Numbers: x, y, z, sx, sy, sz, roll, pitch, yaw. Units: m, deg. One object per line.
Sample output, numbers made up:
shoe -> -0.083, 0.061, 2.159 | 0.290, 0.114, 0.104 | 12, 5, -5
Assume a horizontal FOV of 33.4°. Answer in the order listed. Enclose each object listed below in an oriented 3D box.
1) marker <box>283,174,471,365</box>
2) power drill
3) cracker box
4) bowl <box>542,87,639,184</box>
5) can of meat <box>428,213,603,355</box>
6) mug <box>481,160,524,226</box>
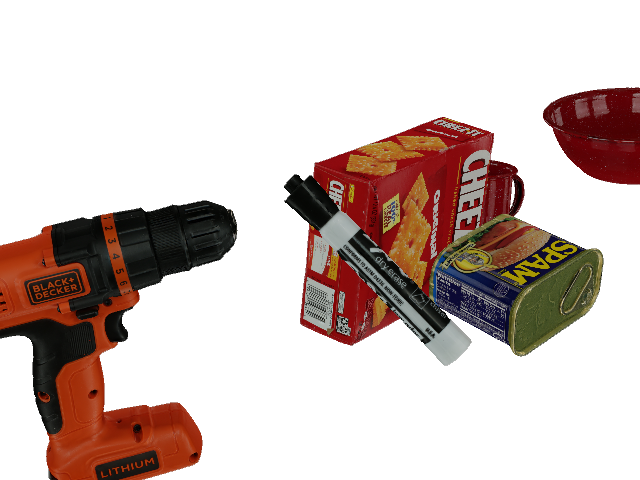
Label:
marker -> 0.027, 0.013, 0.531 | 0.020, 0.121, 0.020 | -44, 0, 0
power drill -> -0.133, 0.070, 0.707 | 0.184, 0.187, 0.057 | -13, 27, -6
cracker box -> 0.077, -0.014, 1.016 | 0.072, 0.164, 0.213 | 23, 29, 33
bowl -> 0.285, -0.093, 0.976 | 0.162, 0.055, 0.162 | -4, 24, 2
can of meat -> 0.142, 0.029, 0.784 | 0.101, 0.057, 0.084 | -27, 39, -34
mug -> 0.182, -0.045, 1.207 | 0.117, 0.081, 0.093 | -9, 19, -32
